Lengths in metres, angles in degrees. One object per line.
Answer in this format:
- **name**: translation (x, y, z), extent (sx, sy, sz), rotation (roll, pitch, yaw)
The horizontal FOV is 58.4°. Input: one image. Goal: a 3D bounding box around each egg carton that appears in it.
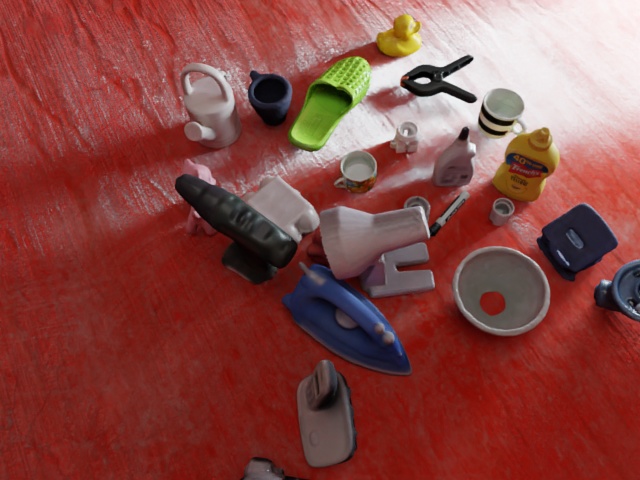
- **egg carton**: translation (-0.077, -0.053, 1.105), extent (0.150, 0.069, 0.107), rotation (41, 72, 19)

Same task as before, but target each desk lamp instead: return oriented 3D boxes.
- **desk lamp**: translation (0.103, 0.014, 0.987), extent (0.203, 0.214, 0.118), rotation (-7, 64, -2)

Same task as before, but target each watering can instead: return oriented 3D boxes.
- **watering can**: translation (-0.221, -0.272, 1.146), extent (0.101, 0.194, 0.173), rotation (-8, 64, -2)

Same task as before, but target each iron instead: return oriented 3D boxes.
- **iron**: translation (0.057, 0.131, 0.972), extent (0.257, 0.141, 0.119), rotation (35, 70, 17)

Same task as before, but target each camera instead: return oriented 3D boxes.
- **camera**: translation (-0.059, 0.411, 0.863), extent (0.136, 0.101, 0.143), rotation (7, 65, 5)

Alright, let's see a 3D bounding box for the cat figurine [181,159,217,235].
- **cat figurine**: translation (-0.234, -0.088, 1.100), extent (0.067, 0.118, 0.128), rotation (-2, 64, 1)

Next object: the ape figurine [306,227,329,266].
- **ape figurine**: translation (0.010, 0.004, 1.063), extent (0.078, 0.092, 0.076), rotation (-23, 66, -9)

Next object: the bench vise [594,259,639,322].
- **bench vise**: translation (0.588, 0.080, 0.938), extent (0.207, 0.220, 0.121), rotation (4, 64, 4)

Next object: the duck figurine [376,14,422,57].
- **duck figurine**: translation (0.180, -0.468, 1.289), extent (0.104, 0.086, 0.077), rotation (-3, 64, 0)

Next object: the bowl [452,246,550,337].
- **bowl**: translation (0.313, 0.100, 1.017), extent (0.167, 0.075, 0.167), rotation (-1, 64, 1)

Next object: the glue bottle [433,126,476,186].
- **glue bottle**: translation (0.263, -0.160, 1.090), extent (0.078, 0.173, 0.037), rotation (0, 64, 2)

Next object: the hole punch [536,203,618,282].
- **hole punch**: translation (0.470, 0.004, 1.050), extent (0.101, 0.091, 0.108), rotation (-26, 66, -10)

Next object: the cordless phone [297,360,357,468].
- **cordless phone**: translation (0.009, 0.267, 0.884), extent (0.094, 0.185, 0.147), rotation (-11, 64, -3)

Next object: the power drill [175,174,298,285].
- **power drill**: translation (-0.142, -0.008, 1.008), extent (0.229, 0.208, 0.076), rotation (29, 68, 15)

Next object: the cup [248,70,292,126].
- **cup**: translation (-0.109, -0.295, 1.209), extent (0.092, 0.095, 0.117), rotation (-34, 68, -14)
